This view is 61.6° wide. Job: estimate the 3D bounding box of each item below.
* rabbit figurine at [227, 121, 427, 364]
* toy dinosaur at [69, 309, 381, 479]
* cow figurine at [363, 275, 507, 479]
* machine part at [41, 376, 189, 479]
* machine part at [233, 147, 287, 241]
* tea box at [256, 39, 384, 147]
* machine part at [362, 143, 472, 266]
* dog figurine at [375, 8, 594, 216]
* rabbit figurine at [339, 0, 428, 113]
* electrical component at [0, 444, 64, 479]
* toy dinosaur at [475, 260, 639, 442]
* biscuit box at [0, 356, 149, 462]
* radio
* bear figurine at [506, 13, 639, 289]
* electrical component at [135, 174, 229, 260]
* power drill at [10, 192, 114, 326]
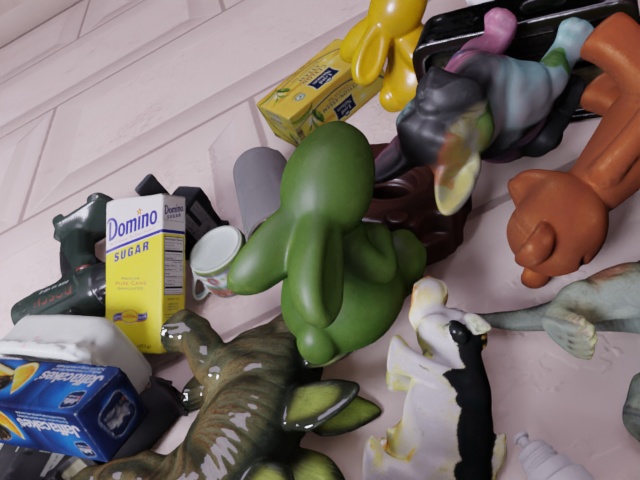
[{"bbox_3d":[-0.001,-0.001,0.414,0.121,0.170,0.159,15,40,29],"label":"rabbit figurine"},{"bbox_3d":[-0.050,0.133,0.469,0.199,0.104,0.471,4,47,25],"label":"toy dinosaur"},{"bbox_3d":[0.096,0.110,0.407,0.098,0.068,0.167,10,67,19],"label":"cow figurine"},{"bbox_3d":[-0.187,0.196,0.515,0.139,0.084,0.039,-50,9,-32],"label":"machine part"},{"bbox_3d":[-0.061,-0.045,0.653,0.079,0.079,0.243,-28,38,5],"label":"machine part"},{"bbox_3d":[0.004,-0.216,0.795,0.169,0.068,0.098,-43,42,-13],"label":"tea box"},{"bbox_3d":[0.071,-0.043,0.558,0.179,0.055,0.179,-6,35,4],"label":"machine part"},{"bbox_3d":[0.142,-0.100,0.491,0.109,0.191,0.219,31,69,30],"label":"dog figurine"},{"bbox_3d":[0.106,-0.262,0.699,0.162,0.173,0.122,-22,46,6],"label":"rabbit figurine"},{"bbox_3d":[-0.278,0.224,0.548,0.134,0.058,0.115,-2,51,29],"label":"electrical component"},{"bbox_3d":[0.288,0.053,0.333,0.192,0.131,0.405,-31,30,-24],"label":"toy dinosaur"},{"bbox_3d":[-0.259,0.154,0.502,0.203,0.062,0.059,-5,28,28],"label":"biscuit box"},{"bbox_3d":[0.225,-0.196,0.591,0.230,0.131,0.073,-4,47,28],"label":"radio"},{"bbox_3d":[0.216,-0.061,0.446,0.196,0.120,0.132,-42,59,11],"label":"bear figurine"},{"bbox_3d":[-0.179,-0.035,0.692,0.048,0.119,0.075,7,52,36],"label":"electrical component"},{"bbox_3d":[-0.313,0.028,0.752,0.232,0.085,0.207,-29,49,8],"label":"power drill"}]
